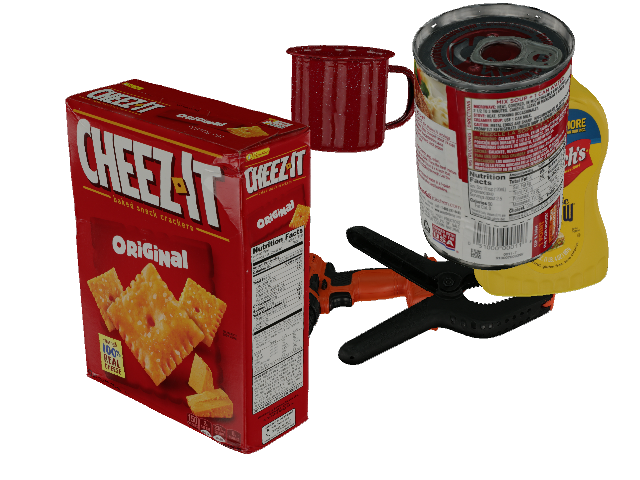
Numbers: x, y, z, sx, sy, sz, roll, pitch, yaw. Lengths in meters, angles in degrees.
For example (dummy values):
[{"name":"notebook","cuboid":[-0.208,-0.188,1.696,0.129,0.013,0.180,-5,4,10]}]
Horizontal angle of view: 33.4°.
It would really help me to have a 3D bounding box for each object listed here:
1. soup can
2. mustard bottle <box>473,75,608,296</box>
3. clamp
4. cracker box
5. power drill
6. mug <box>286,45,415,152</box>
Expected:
[{"name":"soup can","cuboid":[0.077,-0.045,0.481,0.068,0.102,0.068,-4,40,4]},{"name":"mustard bottle","cuboid":[0.156,-0.058,0.761,0.096,0.192,0.058,-6,19,-5]},{"name":"clamp","cuboid":[0.115,0.059,1.015,0.210,0.164,0.036,6,-41,9]},{"name":"cracker box","cuboid":[-0.089,0.016,0.712,0.164,0.214,0.071,19,30,35]},{"name":"power drill","cuboid":[0.043,0.068,1.238,0.188,0.057,0.184,0,27,6]},{"name":"mug","cuboid":[0.028,-0.123,0.921,0.117,0.081,0.093,-2,17,-14]}]
